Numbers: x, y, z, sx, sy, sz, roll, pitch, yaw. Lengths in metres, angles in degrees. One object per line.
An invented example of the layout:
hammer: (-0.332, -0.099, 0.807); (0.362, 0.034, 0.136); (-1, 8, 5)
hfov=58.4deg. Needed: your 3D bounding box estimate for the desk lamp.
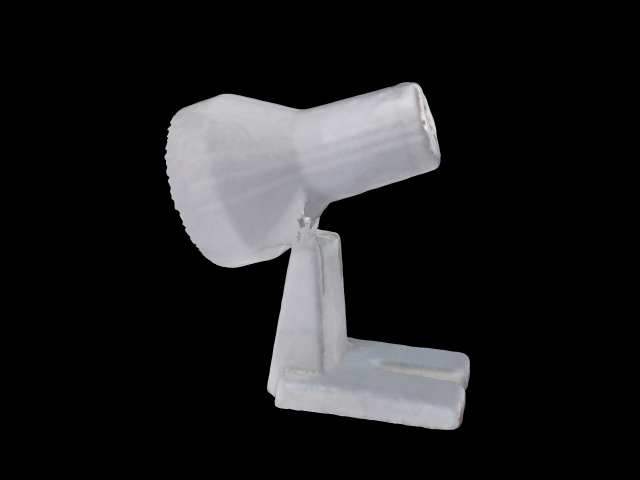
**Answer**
desk lamp: (0.004, 0.001, 0.400); (0.202, 0.213, 0.118); (3, 11, 16)
